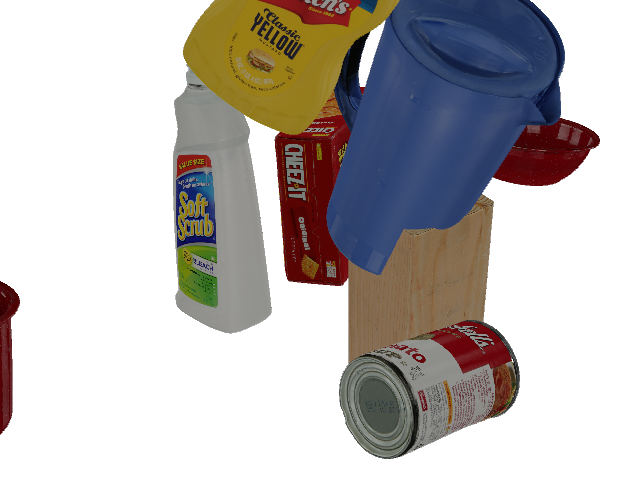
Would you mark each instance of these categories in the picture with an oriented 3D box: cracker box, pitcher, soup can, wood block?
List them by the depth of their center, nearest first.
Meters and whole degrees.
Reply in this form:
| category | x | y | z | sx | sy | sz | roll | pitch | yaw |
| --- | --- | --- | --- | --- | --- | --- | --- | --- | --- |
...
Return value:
| category | x | y | z | sx | sy | sz | roll | pitch | yaw |
| --- | --- | --- | --- | --- | --- | --- | --- | --- | --- |
| soup can | 0.070 | 0.095 | 0.687 | 0.102 | 0.068 | 0.069 | -12 | 8 | -41 |
| pitcher | 0.077 | -0.087 | 0.847 | 0.145 | 0.149 | 0.243 | 8 | -40 | -12 |
| wood block | 0.085 | 0.049 | 0.941 | 0.090 | 0.206 | 0.091 | -21 | 38 | -27 |
| cracker box | 0.017 | -0.067 | 1.182 | 0.072 | 0.164 | 0.213 | 2 | 22 | 18 |

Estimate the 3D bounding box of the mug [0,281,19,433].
| category | x | y | z | sx | sy | sz | roll | pitch | yaw |
| --- | --- | --- | --- | --- | --- | --- | --- | --- | --- |
| mug | -0.230 | 0.077 | 0.622 | 0.093 | 0.081 | 0.117 | 12 | 22 | 19 |

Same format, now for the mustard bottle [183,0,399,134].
| category | x | y | z | sx | sy | sz | roll | pitch | yaw |
| --- | --- | --- | --- | --- | --- | --- | --- | --- | --- |
| mustard bottle | -0.002 | -0.156 | 0.636 | 0.096 | 0.192 | 0.058 | 36 | 39 | -4 |

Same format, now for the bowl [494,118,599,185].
| category | x | y | z | sx | sy | sz | roll | pitch | yaw |
| --- | --- | --- | --- | --- | --- | --- | --- | --- | --- |
| bowl | 0.234 | -0.103 | 1.223 | 0.162 | 0.055 | 0.162 | 5 | 22 | -2 |

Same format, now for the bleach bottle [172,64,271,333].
| category | x | y | z | sx | sy | sz | roll | pitch | yaw |
| --- | --- | --- | --- | --- | --- | --- | --- | --- | --- |
| bleach bottle | -0.101 | -0.044 | 0.988 | 0.067 | 0.251 | 0.103 | -23 | 31 | -35 |
